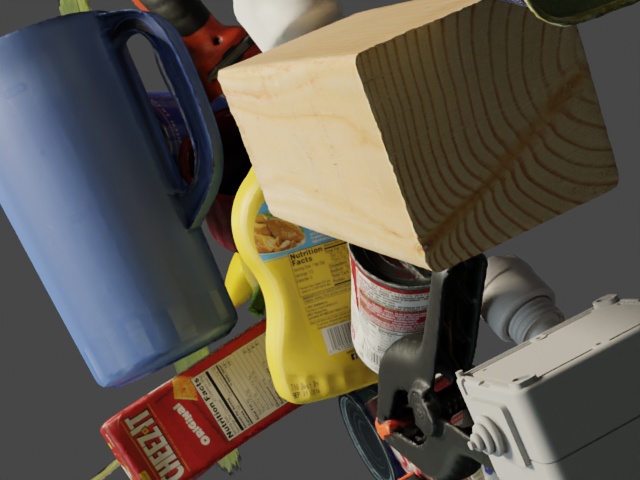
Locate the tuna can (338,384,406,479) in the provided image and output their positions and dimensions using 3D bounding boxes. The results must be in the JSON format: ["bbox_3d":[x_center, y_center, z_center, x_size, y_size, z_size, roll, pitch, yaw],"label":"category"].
[{"bbox_3d":[0.047,0.140,0.778,0.086,0.033,0.086,57,163,28],"label":"tuna can"}]

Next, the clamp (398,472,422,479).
[{"bbox_3d":[0.098,0.224,0.626,0.210,0.036,0.164,58,165,28],"label":"clamp"}]

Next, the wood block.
[{"bbox_3d":[0.032,-0.056,0.491,0.090,0.090,0.206,69,165,-14],"label":"wood block"}]

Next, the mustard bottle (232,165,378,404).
[{"bbox_3d":[-0.005,0.001,0.682,0.058,0.096,0.191,179,75,-76],"label":"mustard bottle"}]

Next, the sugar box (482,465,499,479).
[{"bbox_3d":[0.132,0.162,0.565,0.176,0.048,0.093,69,165,-16],"label":"sugar box"}]

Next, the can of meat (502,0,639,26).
[{"bbox_3d":[0.063,-0.127,0.344,0.084,0.057,0.102,-138,28,-62],"label":"can of meat"}]

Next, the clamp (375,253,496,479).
[{"bbox_3d":[0.070,0.087,0.528,0.172,0.039,0.120,110,143,-63],"label":"clamp"}]

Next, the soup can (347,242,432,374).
[{"bbox_3d":[0.050,0.027,0.599,0.068,0.068,0.102,56,163,33],"label":"soup can"}]

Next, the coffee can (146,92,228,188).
[{"bbox_3d":[-0.128,-0.070,0.871,0.103,0.103,0.140,65,-155,4],"label":"coffee can"}]

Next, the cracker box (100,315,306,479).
[{"bbox_3d":[-0.052,0.107,0.785,0.072,0.213,0.164,57,164,3],"label":"cracker box"}]

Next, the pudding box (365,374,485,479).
[{"bbox_3d":[0.079,0.130,0.681,0.090,0.039,0.114,58,159,4],"label":"pudding box"}]

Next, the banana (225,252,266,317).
[{"bbox_3d":[-0.058,0.025,0.901,0.037,0.069,0.198,27,175,-6],"label":"banana"}]

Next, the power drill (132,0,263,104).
[{"bbox_3d":[-0.133,-0.184,0.805,0.187,0.057,0.185,44,171,-10],"label":"power drill"}]

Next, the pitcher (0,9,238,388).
[{"bbox_3d":[-0.144,-0.030,0.738,0.243,0.144,0.149,64,153,0],"label":"pitcher"}]

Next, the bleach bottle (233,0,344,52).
[{"bbox_3d":[-0.048,-0.202,0.603,0.251,0.068,0.103,64,165,-1],"label":"bleach bottle"}]

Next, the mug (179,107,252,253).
[{"bbox_3d":[-0.047,-0.035,0.803,0.117,0.093,0.081,51,164,34],"label":"mug"}]
